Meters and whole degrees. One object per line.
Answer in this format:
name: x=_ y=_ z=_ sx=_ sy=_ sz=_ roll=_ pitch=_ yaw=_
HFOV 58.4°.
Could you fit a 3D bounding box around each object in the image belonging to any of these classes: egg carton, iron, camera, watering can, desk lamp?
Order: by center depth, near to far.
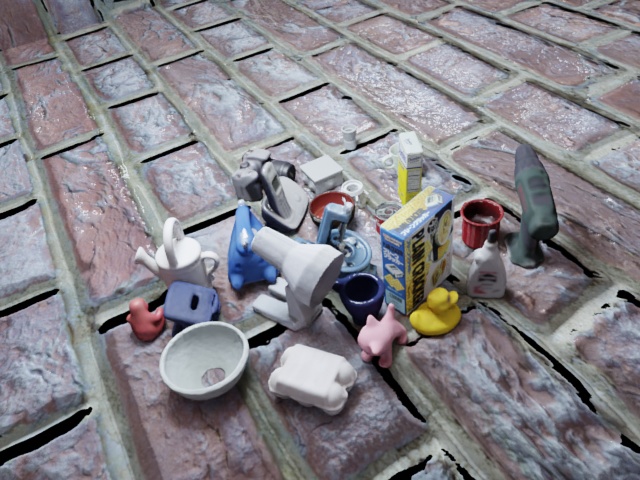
egg carton: x=-0.012 y=0.252 z=1.035 sx=0.150 sy=0.069 sz=0.107 roll=11 pitch=45 yaw=21
desk lamp: x=-0.051 y=0.078 z=1.127 sx=0.202 sy=0.214 sz=0.118 roll=20 pitch=49 yaw=28
watering can: x=-0.308 y=0.041 z=1.227 sx=0.173 sy=0.194 sz=0.100 roll=-18 pitch=42 yaw=-11
iron: x=-0.167 y=-0.013 z=1.302 sx=0.118 sy=0.142 sz=0.258 roll=-12 pitch=42 yaw=-4
camera: x=-0.144 y=-0.179 z=1.515 sx=0.136 sy=0.101 sz=0.143 roll=11 pitch=45 yaw=21

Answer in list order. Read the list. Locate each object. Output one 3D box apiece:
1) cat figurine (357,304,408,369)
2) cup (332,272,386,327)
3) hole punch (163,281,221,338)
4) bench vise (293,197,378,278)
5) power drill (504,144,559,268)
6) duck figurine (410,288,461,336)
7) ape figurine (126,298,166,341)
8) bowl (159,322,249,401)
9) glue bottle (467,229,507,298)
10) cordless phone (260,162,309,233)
cat figurine: x=0.112 y=0.175 z=1.063 sx=0.067 sy=0.118 sz=0.128 roll=16 pitch=47 yaw=26
cup: x=0.074 y=0.123 z=1.144 sx=0.117 sy=0.095 sz=0.092 roll=15 pitch=47 yaw=25
hole punch: x=-0.262 y=0.140 z=1.186 sx=0.101 sy=0.091 sz=0.108 roll=-5 pitch=42 yaw=5
bench vise: x=0.011 y=0.012 z=1.185 sx=0.207 sy=0.220 sz=0.121 roll=-5 pitch=42 yaw=4
power drill: x=0.437 y=-0.058 z=1.199 sx=0.075 sy=0.209 sz=0.229 roll=-4 pitch=42 yaw=6
duck figurine: x=0.225 y=0.132 z=1.116 sx=0.104 sy=0.086 sz=0.077 roll=-17 pitch=42 yaw=-10
ape figurine: x=-0.365 y=0.157 z=1.184 sx=0.077 sy=0.092 sz=0.076 roll=0 pitch=42 yaw=10
bowl: x=-0.211 y=0.239 z=1.079 sx=0.167 sy=0.075 sz=0.167 roll=-5 pitch=42 yaw=5
glue bottle: x=0.332 y=0.045 z=1.128 sx=0.078 sy=0.173 sz=0.037 roll=-1 pitch=42 yaw=9
cordless phone: x=-0.093 y=-0.125 z=1.382 sx=0.094 sy=0.185 sz=0.147 roll=4 pitch=43 yaw=14
